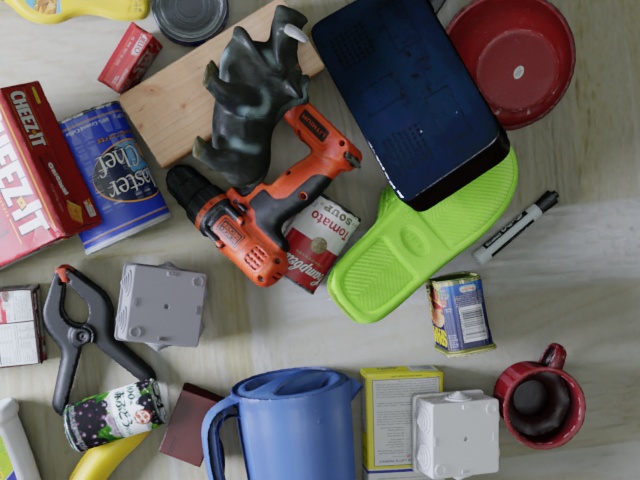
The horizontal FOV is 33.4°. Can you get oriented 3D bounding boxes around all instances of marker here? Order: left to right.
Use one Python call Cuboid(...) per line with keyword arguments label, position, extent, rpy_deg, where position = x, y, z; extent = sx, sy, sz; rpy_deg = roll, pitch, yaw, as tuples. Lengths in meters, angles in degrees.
Cuboid(label="marker", position=(0.228, -0.015, 1.235), extent=(0.121, 0.020, 0.020), rpy_deg=(-40, 95, 0))

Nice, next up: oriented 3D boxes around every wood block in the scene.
Cuboid(label="wood block", position=(-0.107, -0.169, 1.172), extent=(0.206, 0.091, 0.090), rpy_deg=(-32, 95, -1))

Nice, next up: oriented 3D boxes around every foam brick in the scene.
Cuboid(label="foam brick", position=(-0.145, 0.208, 1.211), extent=(0.053, 0.051, 0.078), rpy_deg=(22, 92, -3))

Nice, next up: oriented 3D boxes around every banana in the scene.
Cuboid(label="banana", position=(-0.254, 0.282, 1.219), extent=(0.069, 0.037, 0.198), rpy_deg=(20, 94, -23))

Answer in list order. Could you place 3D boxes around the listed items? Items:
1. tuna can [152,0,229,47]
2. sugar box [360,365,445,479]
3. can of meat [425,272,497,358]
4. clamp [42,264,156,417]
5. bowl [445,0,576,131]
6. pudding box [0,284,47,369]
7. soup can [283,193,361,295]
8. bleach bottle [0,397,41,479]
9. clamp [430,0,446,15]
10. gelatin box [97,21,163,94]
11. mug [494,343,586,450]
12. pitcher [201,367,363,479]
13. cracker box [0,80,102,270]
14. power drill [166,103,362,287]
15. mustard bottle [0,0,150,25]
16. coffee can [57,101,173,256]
Cuboid(label="tuna can", position=(-0.145, -0.261, 1.192), extent=(0.086, 0.034, 0.086), rpy_deg=(0, 93, -3))
Cuboid(label="sugar box", position=(0.095, 0.235, 1.229), extent=(0.093, 0.048, 0.176), rpy_deg=(-1, 96, -7))
Cuboid(label="can of meat", position=(0.155, 0.082, 1.196), extent=(0.057, 0.102, 0.084), rpy_deg=(-10, 92, -5))
Cuboid(label="clamp", position=(-0.254, 0.109, 1.206), extent=(0.120, 0.039, 0.171), rpy_deg=(-10, 101, -9))
Cuboid(label="bowl", position=(0.213, -0.193, 1.185), extent=(0.162, 0.055, 0.162), rpy_deg=(-1, 111, -4))
Cuboid(label="pudding box", position=(-0.369, 0.100, 1.199), extent=(0.113, 0.039, 0.090), rpy_deg=(-5, 95, -1))
Cuboid(label="soup can", position=(-0.008, 0.001, 1.199), extent=(0.068, 0.068, 0.102), rpy_deg=(34, 90, -5))
Cuboid(label="bleach bottle", position=(-0.344, 0.312, 1.201), extent=(0.102, 0.068, 0.251), rpy_deg=(-21, 97, -1))
Cuboid(label="clamp", position=(0.154, -0.301, 1.205), extent=(0.164, 0.036, 0.210), rpy_deg=(-12, 98, -3))
Cuboid(label="gelatin box", position=(-0.206, -0.194, 1.165), extent=(0.030, 0.089, 0.073), rpy_deg=(32, 91, -3))
Cuboid(label="mug", position=(0.249, 0.172, 1.216), extent=(0.093, 0.081, 0.117), rpy_deg=(19, 92, -4))
Cuboid(label="pitcher", position=(-0.030, 0.270, 1.184), extent=(0.149, 0.144, 0.243), rpy_deg=(-3, 97, 22))
Cuboid(label="cracker box", position=(-0.357, -0.050, 1.128), extent=(0.214, 0.072, 0.164), rpy_deg=(-22, 95, 30))
Cuboid(label="power drill", position=(-0.061, -0.069, 1.168), extent=(0.184, 0.057, 0.188), rpy_deg=(44, 96, 21))
Cuboid(label="mustard bottle", position=(-0.286, -0.286, 1.171), extent=(0.191, 0.058, 0.096), rpy_deg=(-4, 94, -3))
Cuboid(label="coffee can", position=(-0.236, -0.067, 1.164), extent=(0.103, 0.103, 0.140), rpy_deg=(-24, 94, -2))
